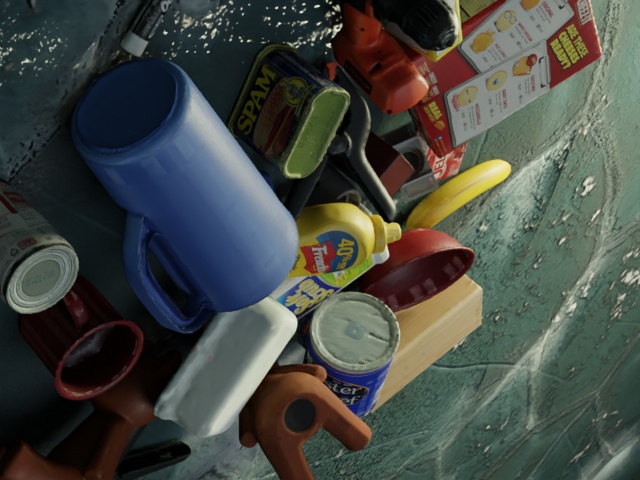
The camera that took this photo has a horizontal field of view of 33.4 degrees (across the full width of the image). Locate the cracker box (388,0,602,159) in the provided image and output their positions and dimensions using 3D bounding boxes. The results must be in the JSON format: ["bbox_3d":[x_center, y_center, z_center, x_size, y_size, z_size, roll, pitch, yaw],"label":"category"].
[{"bbox_3d":[0.180,-0.206,1.129,0.214,0.072,0.164,-33,143,2],"label":"cracker box"}]

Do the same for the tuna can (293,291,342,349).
[{"bbox_3d":[0.005,0.102,1.336,0.086,0.034,0.086,-31,145,-26],"label":"tuna can"}]

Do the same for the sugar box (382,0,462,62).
[{"bbox_3d":[0.081,-0.256,0.984,0.048,0.093,0.176,-38,147,-17],"label":"sugar box"}]

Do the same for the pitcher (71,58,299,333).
[{"bbox_3d":[-0.121,-0.037,0.939,0.145,0.149,0.242,-26,144,4],"label":"pitcher"}]

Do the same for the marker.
[{"bbox_3d":[-0.123,-0.204,0.862,0.121,0.020,0.020,-56,148,12],"label":"marker"}]

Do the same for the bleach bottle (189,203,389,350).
[{"bbox_3d":[-0.039,0.059,1.211,0.250,0.068,0.102,-39,148,-10],"label":"bleach bottle"}]

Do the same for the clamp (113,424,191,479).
[{"bbox_3d":[-0.240,0.252,1.197,0.209,0.036,0.164,-32,145,-25],"label":"clamp"}]

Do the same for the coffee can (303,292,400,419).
[{"bbox_3d":[0.032,0.140,1.253,0.102,0.103,0.140,-32,156,-25],"label":"coffee can"}]

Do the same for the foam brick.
[{"bbox_3d":[0.053,-0.084,1.152,0.051,0.078,0.053,-50,150,1],"label":"foam brick"}]

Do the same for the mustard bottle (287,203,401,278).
[{"bbox_3d":[-0.007,0.002,1.121,0.191,0.058,0.096,-7,144,-15],"label":"mustard bottle"}]

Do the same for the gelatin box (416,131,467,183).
[{"bbox_3d":[0.143,-0.111,1.277,0.073,0.030,0.089,-20,138,-38],"label":"gelatin box"}]

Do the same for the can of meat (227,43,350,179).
[{"bbox_3d":[-0.029,-0.120,1.006,0.057,0.084,0.102,-3,127,-50],"label":"can of meat"}]

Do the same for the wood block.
[{"bbox_3d":[0.114,0.123,1.438,0.205,0.091,0.090,-35,145,-20],"label":"wood block"}]

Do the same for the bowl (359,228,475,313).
[{"bbox_3d":[0.111,0.032,1.340,0.162,0.055,0.162,-20,157,-9],"label":"bowl"}]

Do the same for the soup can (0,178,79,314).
[{"bbox_3d":[-0.248,0.004,0.856,0.068,0.102,0.068,-33,145,-27],"label":"soup can"}]

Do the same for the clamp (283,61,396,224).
[{"bbox_3d":[0.005,-0.088,1.059,0.120,0.039,0.171,-15,95,-20],"label":"clamp"}]

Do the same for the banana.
[{"bbox_3d":[0.177,-0.060,1.374,0.197,0.037,0.070,-33,173,-19],"label":"banana"}]

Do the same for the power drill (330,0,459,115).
[{"bbox_3d":[0.060,-0.195,0.957,0.057,0.184,0.187,-31,155,-11],"label":"power drill"}]

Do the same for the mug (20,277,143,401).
[{"bbox_3d":[-0.226,0.080,0.984,0.093,0.082,0.117,-34,146,-21],"label":"mug"}]
